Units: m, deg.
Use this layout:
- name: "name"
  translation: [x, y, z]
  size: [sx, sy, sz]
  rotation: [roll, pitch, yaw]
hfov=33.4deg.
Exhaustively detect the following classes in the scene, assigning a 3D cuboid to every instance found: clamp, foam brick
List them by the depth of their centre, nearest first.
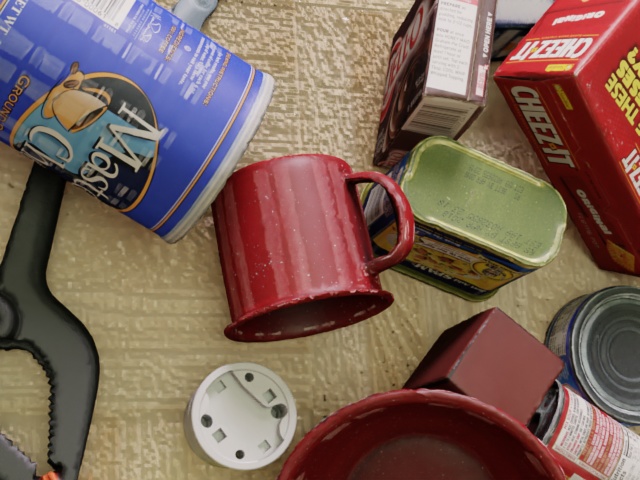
- name: "clamp"
  translation: [-0.166, 0.036, 0.555]
  size: [0.164, 0.036, 0.210]
  rotation: [-29, 82, -20]
- name: "foam brick"
  translation: [0.089, 0.078, 0.595]
  size: [0.051, 0.078, 0.053]
  rotation: [40, 69, -2]

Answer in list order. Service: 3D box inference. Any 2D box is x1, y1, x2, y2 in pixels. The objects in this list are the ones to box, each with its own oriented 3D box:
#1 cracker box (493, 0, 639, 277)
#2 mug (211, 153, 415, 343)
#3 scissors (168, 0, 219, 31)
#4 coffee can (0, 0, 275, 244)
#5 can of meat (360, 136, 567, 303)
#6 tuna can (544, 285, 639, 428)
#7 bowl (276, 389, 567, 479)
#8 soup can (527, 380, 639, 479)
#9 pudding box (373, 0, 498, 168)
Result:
- name: "cracker box"
  translation: [0.219, -0.106, 0.654]
  size: [0.213, 0.072, 0.164]
  rotation: [-48, 121, -21]
- name: "mug"
  translation: [-0.004, 0.001, 0.574]
  size: [0.093, 0.117, 0.081]
  rotation: [13, 61, -56]
- name: "scissors"
  translation: [-0.066, -0.122, 0.636]
  size: [0.201, 0.016, 0.096]
  rotation: [-37, 94, -26]
- name: "coffee can"
  translation: [-0.108, -0.077, 0.540]
  size: [0.140, 0.103, 0.102]
  rotation: [32, 70, -15]
- name: "can of meat"
  translation: [0.079, -0.011, 0.612]
  size: [0.102, 0.084, 0.057]
  rotation: [22, 71, -9]
- name: "tuna can"
  translation: [0.182, 0.071, 0.647]
  size: [0.086, 0.034, 0.086]
  rotation: [4, 75, -15]
- name: "bowl"
  translation: [0.053, 0.152, 0.559]
  size: [0.162, 0.055, 0.162]
  rotation: [0, 95, 5]
- name: "soup can"
  translation: [0.156, 0.134, 0.605]
  size: [0.102, 0.069, 0.068]
  rotation: [33, 70, -6]
- name: "pudding box"
  translation: [0.065, -0.098, 0.615]
  size: [0.039, 0.114, 0.090]
  rotation: [12, 73, -10]
